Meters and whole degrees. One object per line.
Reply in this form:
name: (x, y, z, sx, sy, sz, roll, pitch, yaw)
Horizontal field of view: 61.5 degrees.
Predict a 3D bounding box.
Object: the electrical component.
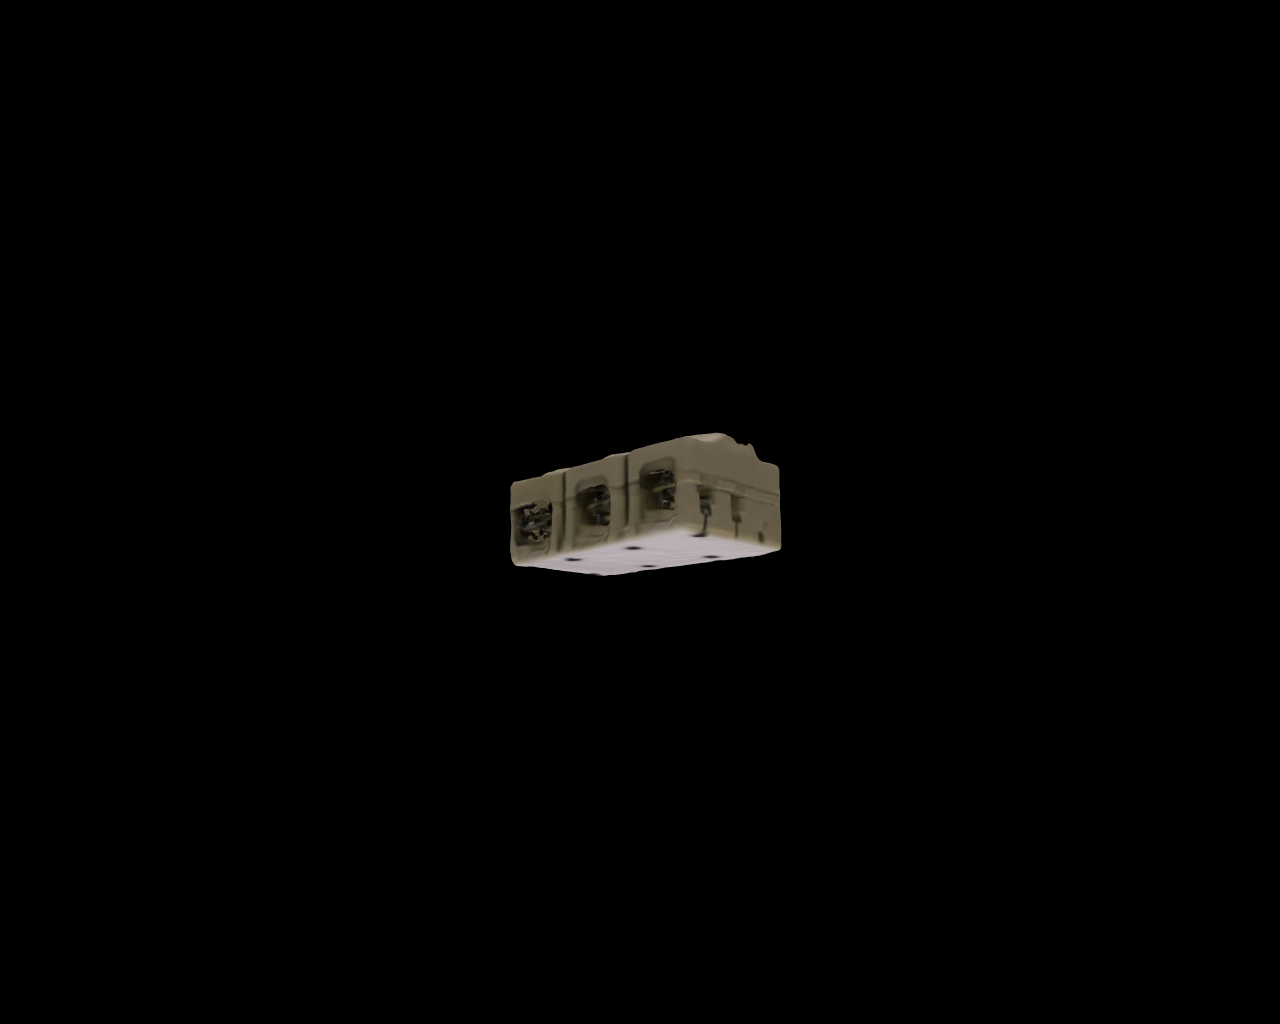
electrical component: (0.001, -0.003, 0.650, 0.150, 0.062, 0.089, -11, -16, 42)
